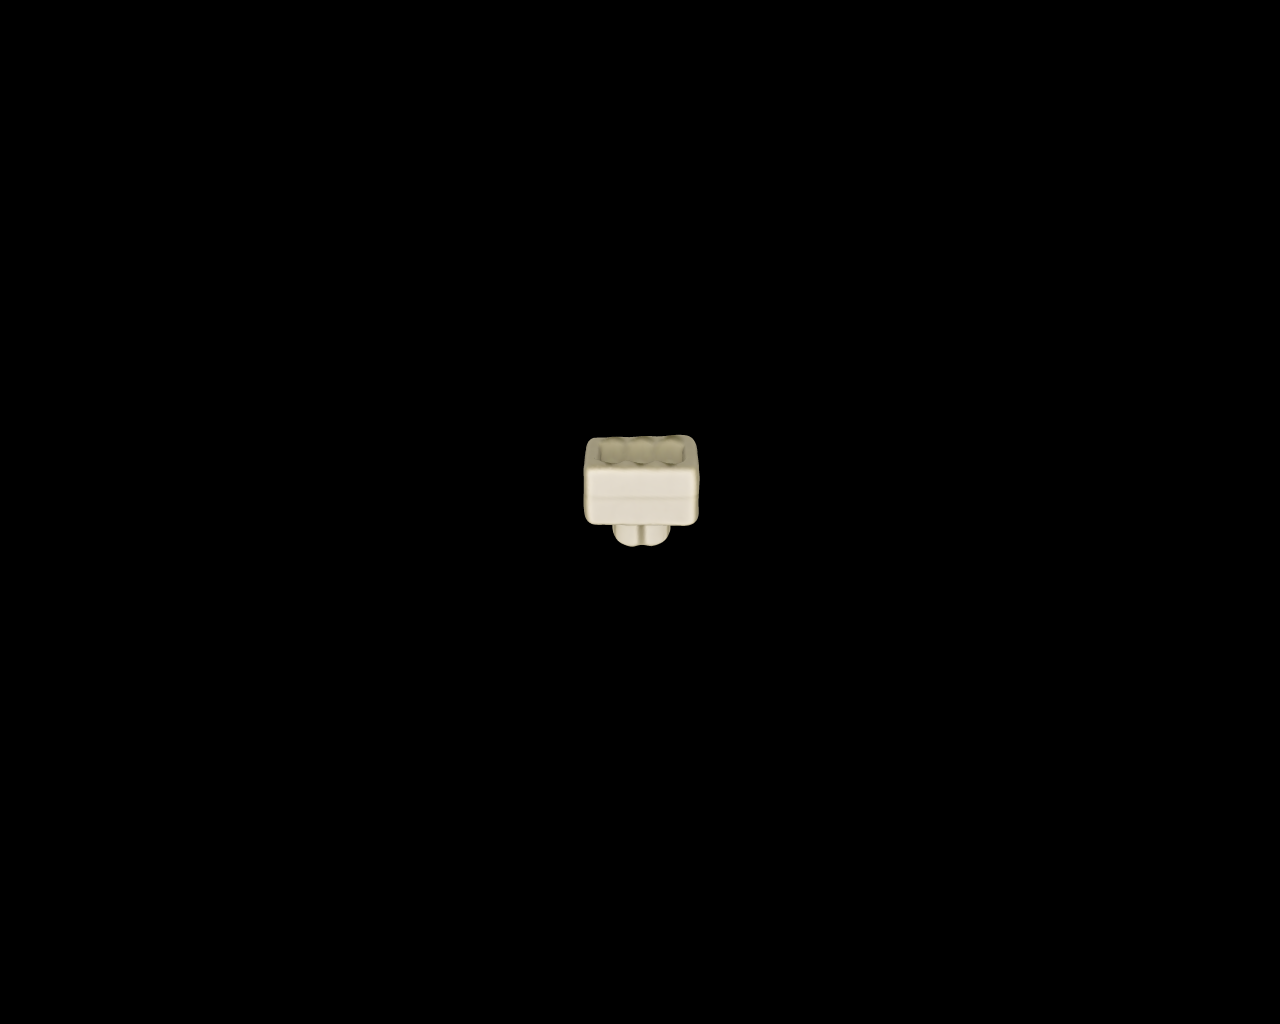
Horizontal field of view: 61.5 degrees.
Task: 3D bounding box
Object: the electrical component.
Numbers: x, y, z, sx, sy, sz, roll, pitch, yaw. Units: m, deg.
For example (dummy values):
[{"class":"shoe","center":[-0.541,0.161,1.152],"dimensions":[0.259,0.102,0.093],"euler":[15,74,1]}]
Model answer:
[{"class":"electrical component","center":[0.001,-0.003,0.650],"dimensions":[0.066,0.076,0.047],"euler":[0,28,0]}]
